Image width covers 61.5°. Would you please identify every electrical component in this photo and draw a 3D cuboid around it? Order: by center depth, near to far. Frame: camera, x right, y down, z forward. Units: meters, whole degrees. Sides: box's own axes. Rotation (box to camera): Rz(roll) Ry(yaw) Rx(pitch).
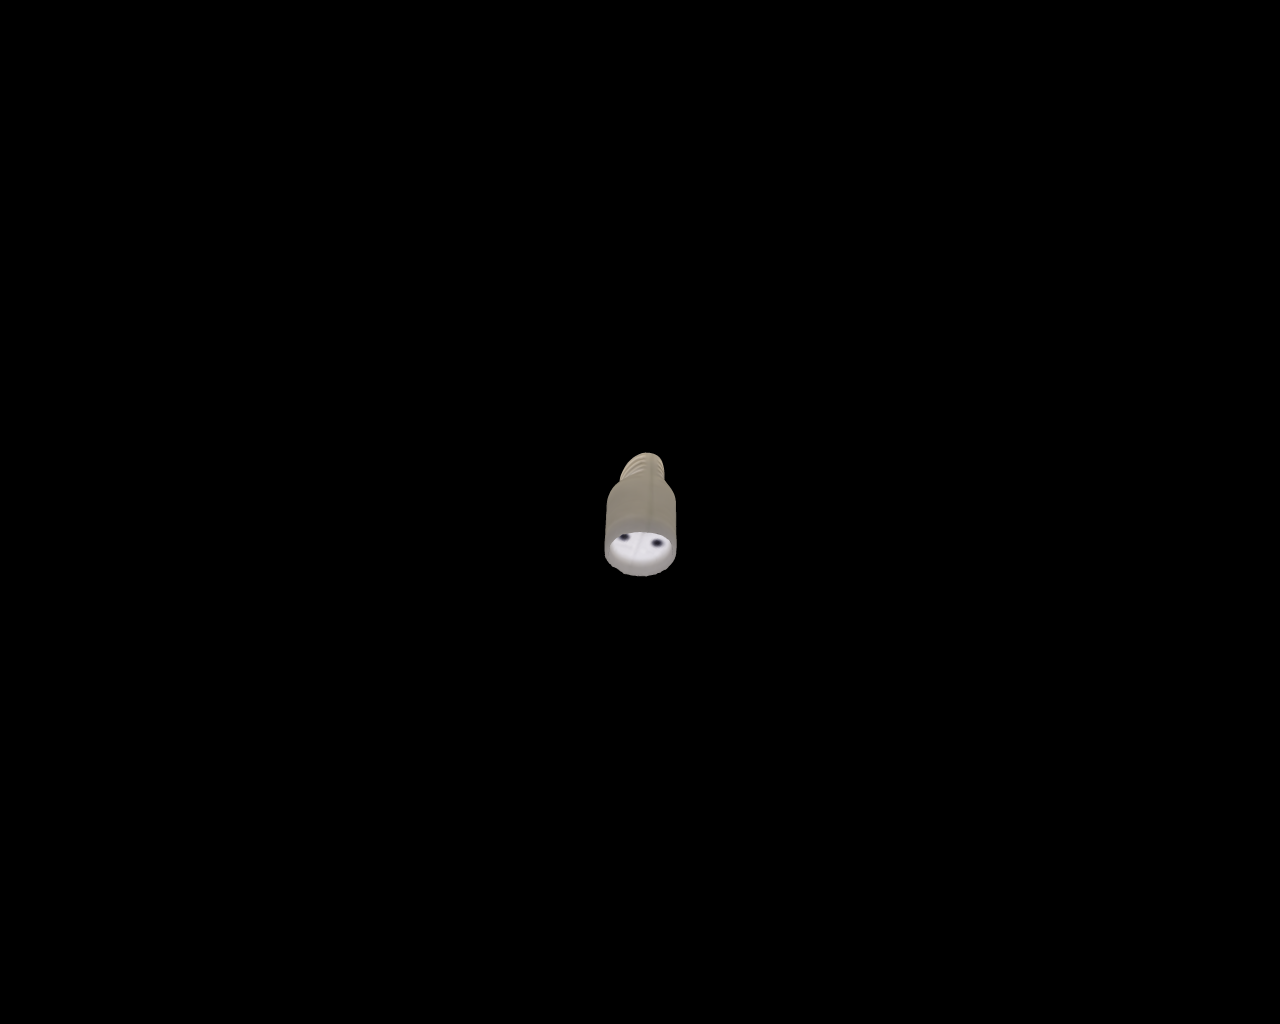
[{"bbox_3d":[0.001,-0.003,0.650,0.043,0.043,0.081,0,44,0],"label":"electrical component"}]
